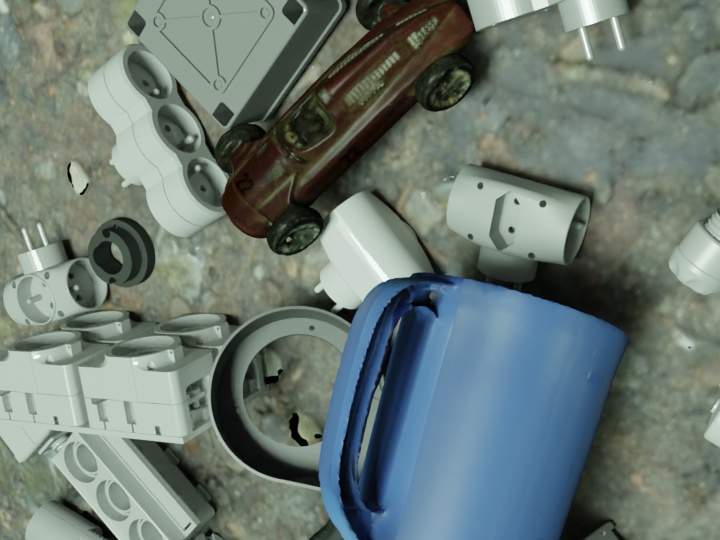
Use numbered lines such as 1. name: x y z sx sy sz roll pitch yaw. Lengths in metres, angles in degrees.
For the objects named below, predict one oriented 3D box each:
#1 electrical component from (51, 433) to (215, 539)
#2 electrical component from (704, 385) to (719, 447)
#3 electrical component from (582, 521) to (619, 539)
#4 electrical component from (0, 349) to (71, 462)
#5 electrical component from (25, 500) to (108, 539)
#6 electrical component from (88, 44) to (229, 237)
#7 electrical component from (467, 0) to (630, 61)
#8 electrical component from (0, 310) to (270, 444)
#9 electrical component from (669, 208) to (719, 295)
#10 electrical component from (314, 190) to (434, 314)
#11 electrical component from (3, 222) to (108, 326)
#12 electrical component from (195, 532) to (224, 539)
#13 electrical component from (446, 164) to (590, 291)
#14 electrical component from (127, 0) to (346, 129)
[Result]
1. electrical component: -0.181 0.175 0.872 0.121 0.063 0.078 47 122 10
2. electrical component: 0.236 0.096 0.619 0.078 0.040 0.040 32 119 18
3. electrical component: 0.129 0.215 0.685 0.048 0.100 0.099 52 123 19
4. electrical component: -0.270 0.110 0.905 0.096 0.062 0.061 50 123 7
5. electrical component: -0.248 0.240 0.944 0.081 0.043 0.043 24 116 21
6. electrical component: -0.155 -0.086 0.781 0.074 0.052 0.138 -29 90 34
7. electrical component: 0.127 -0.154 0.596 0.138 0.052 0.073 -13 99 32
8. electrical component: -0.179 0.075 0.815 0.186 0.105 0.060 0 105 30
9. electrical component: 0.204 -0.017 0.606 0.035 0.035 0.061 39 118 14
10. electrical component: 0.000 0.000 0.723 0.079 0.044 0.077 -42 82 33
11. electrical component: -0.253 0.001 0.871 0.077 0.044 0.079 -13 99 33
12. electrical component: -0.131 0.242 0.880 0.040 0.040 0.046 44 117 11
13. electrical component: 0.094 -0.018 0.663 0.077 0.043 0.079 19 114 24
14. electrical component: -0.083 -0.169 0.711 0.108 0.056 0.108 46 122 10
